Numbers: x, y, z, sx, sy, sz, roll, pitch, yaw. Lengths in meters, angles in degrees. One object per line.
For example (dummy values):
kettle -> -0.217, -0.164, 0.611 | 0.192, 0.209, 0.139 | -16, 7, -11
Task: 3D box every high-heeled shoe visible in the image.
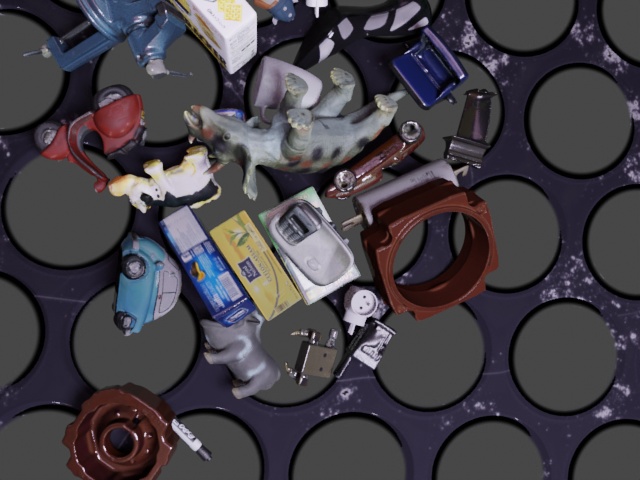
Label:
high-heeled shoe -> 0.077, -0.348, 0.937 | 0.249, 0.086, 0.145 | -42, 125, 12

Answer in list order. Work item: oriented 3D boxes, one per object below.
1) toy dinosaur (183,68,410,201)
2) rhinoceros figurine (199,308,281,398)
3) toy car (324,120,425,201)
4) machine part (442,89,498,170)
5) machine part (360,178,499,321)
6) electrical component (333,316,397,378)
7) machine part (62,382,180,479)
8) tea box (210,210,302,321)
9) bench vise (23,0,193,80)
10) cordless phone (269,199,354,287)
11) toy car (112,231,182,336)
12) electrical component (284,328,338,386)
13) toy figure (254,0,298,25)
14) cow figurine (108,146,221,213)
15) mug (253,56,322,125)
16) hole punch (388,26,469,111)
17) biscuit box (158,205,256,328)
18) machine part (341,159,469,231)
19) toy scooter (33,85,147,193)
toy dinosaur -> -0.007, -0.166, 0.870 | 0.405, 0.192, 0.131 | -11, 63, -36
rhinoceros figurine -> -0.135, 0.166, 0.885 | 0.112, 0.073, 0.190 | -29, 92, -4
toy car -> 0.094, -0.127, 0.907 | 0.202, 0.089, 0.053 | -38, 89, -7
machine part -> 0.268, -0.201, 0.953 | 0.084, 0.039, 0.138 | 17, 89, 0
machine part -> 0.181, 0.018, 0.876 | 0.201, 0.087, 0.201 | -23, 117, -6
electrical component -> 0.074, 0.188, 0.905 | 0.048, 0.075, 0.119 | 32, 82, -4
machine part -> -0.316, 0.319, 0.863 | 0.179, 0.056, 0.179 | 0, 93, 3
tea box -> -0.105, 0.041, 0.879 | 0.068, 0.098, 0.169 | -34, 91, -7
bench vise -> -0.341, -0.334, 0.860 | 0.241, 0.129, 0.223 | -24, 101, 14
cordless phone -> -0.002, -0.002, 0.832 | 0.089, 0.184, 0.146 | -41, 93, -12
toy car -> -0.274, 0.070, 0.861 | 0.103, 0.109, 0.161 | 4, 97, -23
electrical component -> -0.016, 0.196, 0.914 | 0.078, 0.045, 0.102 | 11, 90, -34
toy figure -> -0.105, -0.431, 0.913 | 0.154, 0.058, 0.064 | 41, 124, -5
cow figurine -> -0.253, -0.086, 0.882 | 0.167, 0.068, 0.098 | -19, 113, -5
mug -> -0.054, -0.243, 0.901 | 0.107, 0.081, 0.109 | 8, 81, -14
hole punch -> 0.194, -0.295, 0.902 | 0.142, 0.092, 0.116 | 49, 42, 0
biscuit box -> -0.179, 0.040, 0.849 | 0.059, 0.062, 0.203 | -33, 65, -7
machine part -> 0.146, -0.073, 0.916 | 0.243, 0.079, 0.079 | -24, 91, -5
toy scooter -> -0.353, -0.158, 0.871 | 0.184, 0.075, 0.135 | -31, 95, -4
